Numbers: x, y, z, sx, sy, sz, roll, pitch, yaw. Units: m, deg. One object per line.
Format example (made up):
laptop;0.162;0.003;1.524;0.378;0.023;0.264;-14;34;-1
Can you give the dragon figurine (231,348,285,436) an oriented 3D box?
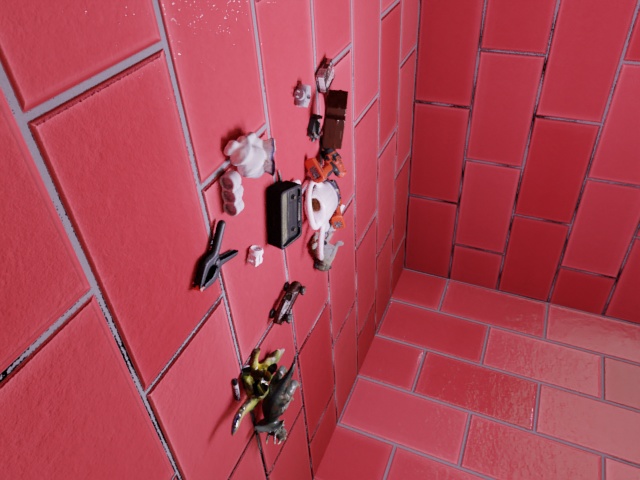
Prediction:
dragon figurine;-0.235;0.568;1.937;0.237;0.122;0.419;92;20;-50

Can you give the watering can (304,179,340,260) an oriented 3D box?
watering can;0.007;-0.109;2.161;0.229;0.104;0.341;-49;135;-52

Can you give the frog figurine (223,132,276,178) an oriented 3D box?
frog figurine;-0.219;-0.252;1.532;0.160;0.124;0.135;-1;116;-33
